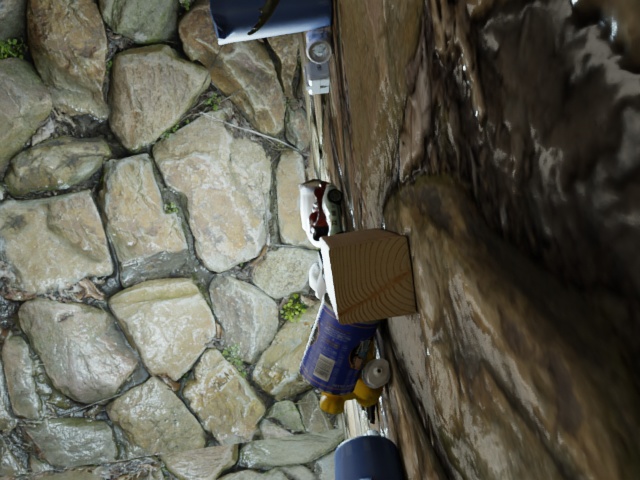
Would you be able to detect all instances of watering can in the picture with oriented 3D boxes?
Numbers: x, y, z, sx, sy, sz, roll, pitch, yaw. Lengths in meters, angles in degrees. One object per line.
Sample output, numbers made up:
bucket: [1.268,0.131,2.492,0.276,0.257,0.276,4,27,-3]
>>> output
watering can: [0.005,-0.082,1.637,0.349,0.104,0.223,-157,62,-71]

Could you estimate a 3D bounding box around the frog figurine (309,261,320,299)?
frog figurine: [0.022,0.146,1.613,0.134,0.122,0.163,114,168,-46]
